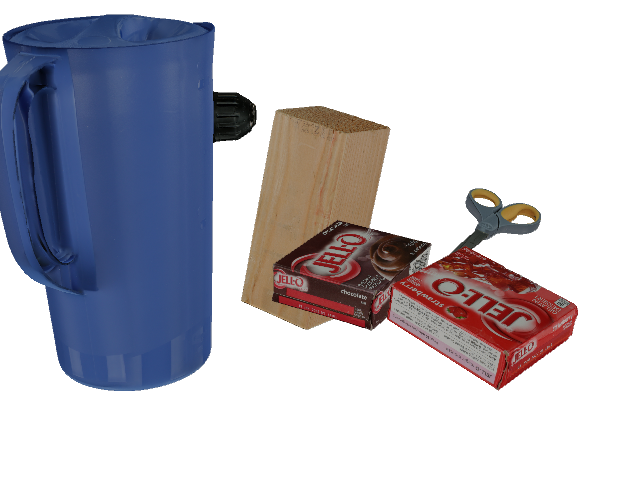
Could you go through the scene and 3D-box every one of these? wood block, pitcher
[{"bbox_3d":[-0.006,-0.027,1.103,0.090,0.206,0.090,21,20,28],"label":"wood block"},{"bbox_3d":[-0.138,-0.024,0.708,0.149,0.243,0.145,-7,21,-17],"label":"pitcher"}]

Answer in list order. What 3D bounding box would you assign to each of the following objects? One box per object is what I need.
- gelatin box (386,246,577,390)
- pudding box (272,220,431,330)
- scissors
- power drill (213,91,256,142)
[{"bbox_3d":[0.097,0.043,0.643,0.089,0.030,0.073,31,40,35],"label":"gelatin box"},{"bbox_3d":[0.026,0.025,0.859,0.090,0.039,0.113,15,24,24],"label":"pudding box"},{"bbox_3d":[0.170,-0.022,1.177,0.096,0.016,0.201,35,33,33],"label":"scissors"},{"bbox_3d":[-0.143,-0.044,0.926,0.184,0.188,0.057,0,28,4],"label":"power drill"}]
